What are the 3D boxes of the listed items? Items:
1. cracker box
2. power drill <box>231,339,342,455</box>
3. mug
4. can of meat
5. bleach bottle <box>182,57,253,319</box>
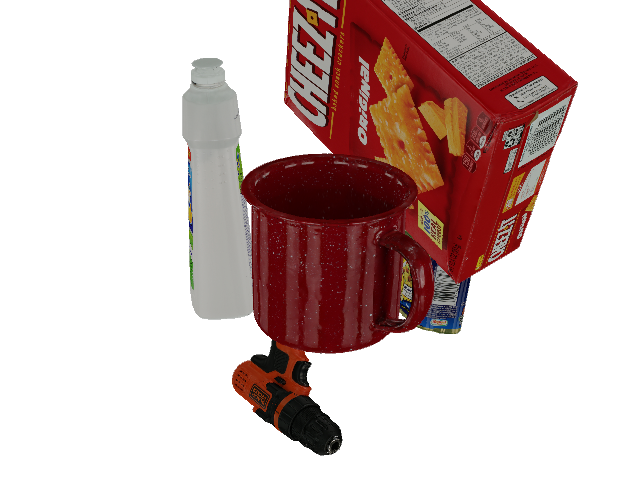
[{"bbox_3d":[0.061,-0.100,0.735,0.072,0.214,0.164,-29,-30,-24],"label":"cracker box"},{"bbox_3d":[-0.016,0.132,1.229,0.057,0.188,0.185,15,10,-45],"label":"power drill"},{"bbox_3d":[0.013,0.011,0.569,0.117,0.081,0.093,22,33,37],"label":"mug"},{"bbox_3d":[0.115,0.040,1.096,0.057,0.084,0.102,5,15,-17],"label":"can of meat"},{"bbox_3d":[-0.100,-0.053,1.025,0.068,0.251,0.102,-4,28,-5],"label":"bleach bottle"}]
